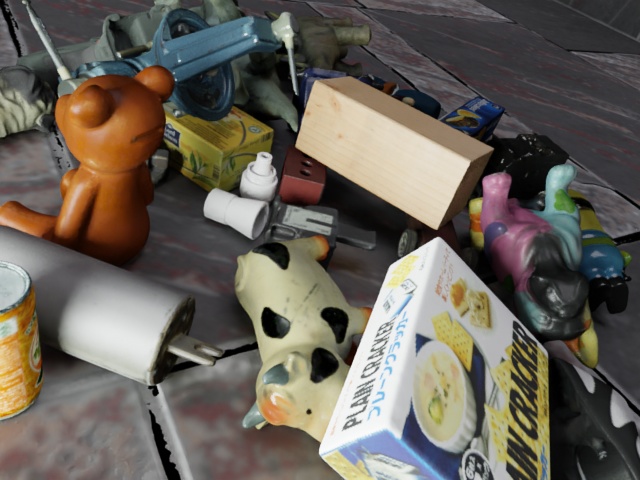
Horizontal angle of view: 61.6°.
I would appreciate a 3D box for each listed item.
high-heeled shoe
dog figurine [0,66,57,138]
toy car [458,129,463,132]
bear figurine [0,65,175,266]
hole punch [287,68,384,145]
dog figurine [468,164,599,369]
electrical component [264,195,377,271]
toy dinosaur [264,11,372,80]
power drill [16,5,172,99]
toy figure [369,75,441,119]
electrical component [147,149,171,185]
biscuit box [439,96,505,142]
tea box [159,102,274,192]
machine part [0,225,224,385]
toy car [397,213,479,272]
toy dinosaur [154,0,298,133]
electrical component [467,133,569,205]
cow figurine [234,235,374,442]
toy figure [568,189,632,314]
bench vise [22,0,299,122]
[{"bbox_3d":[0.192,0.176,0.403,0.248,0.086,0.145,-7,57,-51],"label":"high-heeled shoe"},{"bbox_3d":[-0.415,-0.151,0.590,0.172,0.121,0.190,23,23,2],"label":"dog figurine"},{"bbox_3d":[0.153,-0.115,0.779,0.202,0.056,0.073,-9,54,-18],"label":"toy car"},{"bbox_3d":[-0.205,-0.068,0.471,0.132,0.195,0.120,25,41,11],"label":"bear figurine"},{"bbox_3d":[0.017,-0.175,0.771,0.142,0.115,0.092,6,47,-15],"label":"hole punch"},{"bbox_3d":[0.235,0.038,0.598,0.109,0.191,0.219,-2,68,3],"label":"dog figurine"},{"bbox_3d":[-0.001,-0.002,0.591,0.119,0.047,0.075,13,38,-7],"label":"electrical component"},{"bbox_3d":[-0.015,-0.344,0.969,0.199,0.104,0.472,0,27,-10],"label":"toy dinosaur"},{"bbox_3d":[-0.266,-0.251,0.715,0.208,0.085,0.232,11,33,41],"label":"power drill"},{"bbox_3d":[0.138,-0.249,0.953,0.155,0.064,0.058,29,75,21],"label":"toy figure"},{"bbox_3d":[-0.226,-0.098,0.624,0.102,0.045,0.078,4,38,-17],"label":"electrical component"},{"bbox_3d":[0.252,-0.190,0.921,0.059,0.062,0.203,33,40,17],"label":"biscuit box"},{"bbox_3d":[-0.154,-0.135,0.680,0.170,0.068,0.098,35,43,21],"label":"tea box"},{"bbox_3d":[-0.191,0.050,0.426,0.243,0.079,0.079,19,37,4],"label":"machine part"},{"bbox_3d":[0.134,-0.015,0.659,0.089,0.053,0.202,19,33,-9],"label":"toy car"},{"bbox_3d":[-0.119,-0.255,0.800,0.131,0.192,0.405,-30,67,5],"label":"toy dinosaur"},{"bbox_3d":[0.283,-0.090,0.764,0.134,0.114,0.058,-3,44,-23],"label":"electrical component"},{"bbox_3d":[-0.019,0.079,0.454,0.127,0.085,0.195,-1,43,-33],"label":"cow figurine"},{"bbox_3d":[0.328,0.009,0.678,0.082,0.089,0.180,21,32,-17],"label":"toy figure"},{"bbox_3d":[-0.139,-0.180,0.546,0.241,0.128,0.223,-10,5,26],"label":"bench vise"}]
